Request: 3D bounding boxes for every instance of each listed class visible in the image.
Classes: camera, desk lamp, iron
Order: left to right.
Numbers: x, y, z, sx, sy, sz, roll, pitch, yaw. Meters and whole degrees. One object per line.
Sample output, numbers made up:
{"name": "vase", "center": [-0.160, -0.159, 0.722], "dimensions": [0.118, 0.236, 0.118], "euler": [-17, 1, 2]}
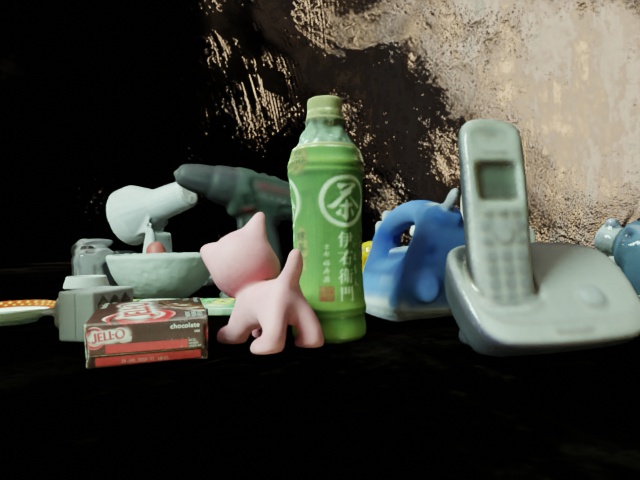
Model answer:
{"name": "camera", "center": [-0.427, 0.047, 1.161], "dimensions": [0.137, 0.101, 0.142], "euler": [-1, 0, -29]}
{"name": "desk lamp", "center": [-0.319, -0.011, 1.152], "dimensions": [0.202, 0.213, 0.118], "euler": [-1, 0, 22]}
{"name": "iron", "center": [0.105, 0.018, 0.692], "dimensions": [0.119, 0.141, 0.257], "euler": [-1, 0, -19]}

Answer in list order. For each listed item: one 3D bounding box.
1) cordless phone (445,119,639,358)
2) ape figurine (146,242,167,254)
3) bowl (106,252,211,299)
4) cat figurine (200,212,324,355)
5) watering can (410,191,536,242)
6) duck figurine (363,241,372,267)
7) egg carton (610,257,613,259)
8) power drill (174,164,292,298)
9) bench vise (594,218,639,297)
{"name": "cordless phone", "center": [0.173, -0.005, 0.455], "dimensions": [0.148, 0.185, 0.094], "euler": [-1, 0, -14]}
{"name": "ape figurine", "center": [-0.281, 0.049, 0.992], "dimensions": [0.078, 0.092, 0.076], "euler": [-1, 0, -21]}
{"name": "bowl", "center": [-0.244, 0.057, 0.890], "dimensions": [0.167, 0.075, 0.167], "euler": [-1, 0, 0]}
{"name": "cat figurine", "center": [-0.054, 0.033, 0.505], "dimensions": [0.067, 0.118, 0.127], "euler": [-1, 0, -39]}
{"name": "watering can", "center": [0.218, -0.011, 0.811], "dimensions": [0.173, 0.194, 0.100], "euler": [-1, 0, -28]}
{"name": "duck figurine", "center": [0.097, 0.045, 1.005], "dimensions": [0.104, 0.086, 0.078], "euler": [-1, 0, 22]}
{"name": "egg carton", "center": [0.339, 0.049, 0.659], "dimensions": [0.150, 0.069, 0.107], "euler": [-1, 0, -12]}
{"name": "power drill", "center": [-0.111, -0.012, 0.900], "dimensions": [0.230, 0.208, 0.075], "euler": [-1, 0, -27]}
{"name": "bench vise", "center": [0.339, -0.025, 0.483], "dimensions": [0.206, 0.220, 0.122], "euler": [-1, 0, 32]}
